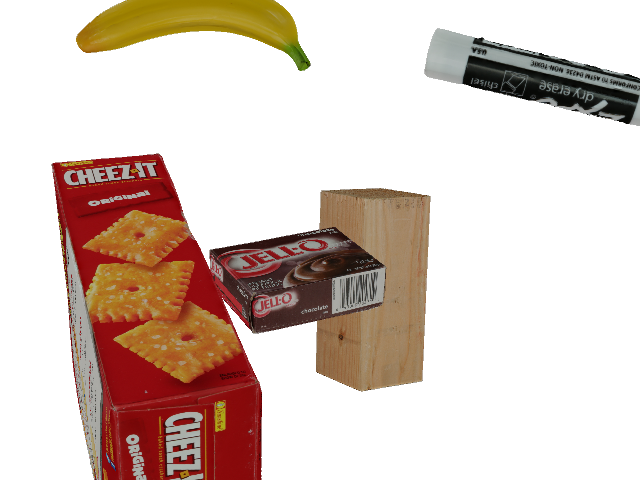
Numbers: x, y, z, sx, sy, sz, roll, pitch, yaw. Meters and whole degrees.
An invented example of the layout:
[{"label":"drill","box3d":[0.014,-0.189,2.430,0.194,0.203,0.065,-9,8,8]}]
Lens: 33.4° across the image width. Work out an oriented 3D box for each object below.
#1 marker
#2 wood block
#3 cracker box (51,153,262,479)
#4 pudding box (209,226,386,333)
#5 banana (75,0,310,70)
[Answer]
[{"label":"marker","box3d":[0.100,-0.057,0.400,0.121,0.020,0.020,15,2,9]},{"label":"wood block","box3d":[0.056,0.050,1.174,0.090,0.206,0.091,-4,11,-34]},{"label":"cracker box","box3d":[-0.089,0.075,0.561,0.072,0.164,0.214,-8,34,-16]},{"label":"pudding box","box3d":[-0.019,0.028,0.823,0.113,0.039,0.090,-9,25,-24]},{"label":"banana","box3d":[-0.105,-0.185,0.906,0.198,0.069,0.037,3,-33,-1]}]
